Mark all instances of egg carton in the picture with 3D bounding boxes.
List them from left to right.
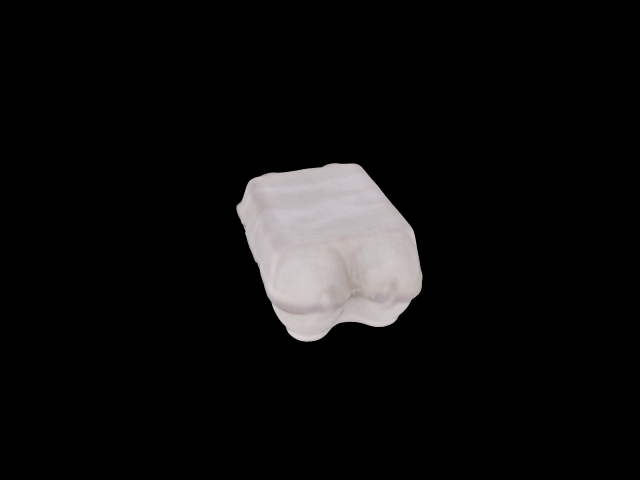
[{"bbox_3d":[0.004,0.001,0.400,0.107,0.069,0.150,-10,34,-15],"label":"egg carton"}]
